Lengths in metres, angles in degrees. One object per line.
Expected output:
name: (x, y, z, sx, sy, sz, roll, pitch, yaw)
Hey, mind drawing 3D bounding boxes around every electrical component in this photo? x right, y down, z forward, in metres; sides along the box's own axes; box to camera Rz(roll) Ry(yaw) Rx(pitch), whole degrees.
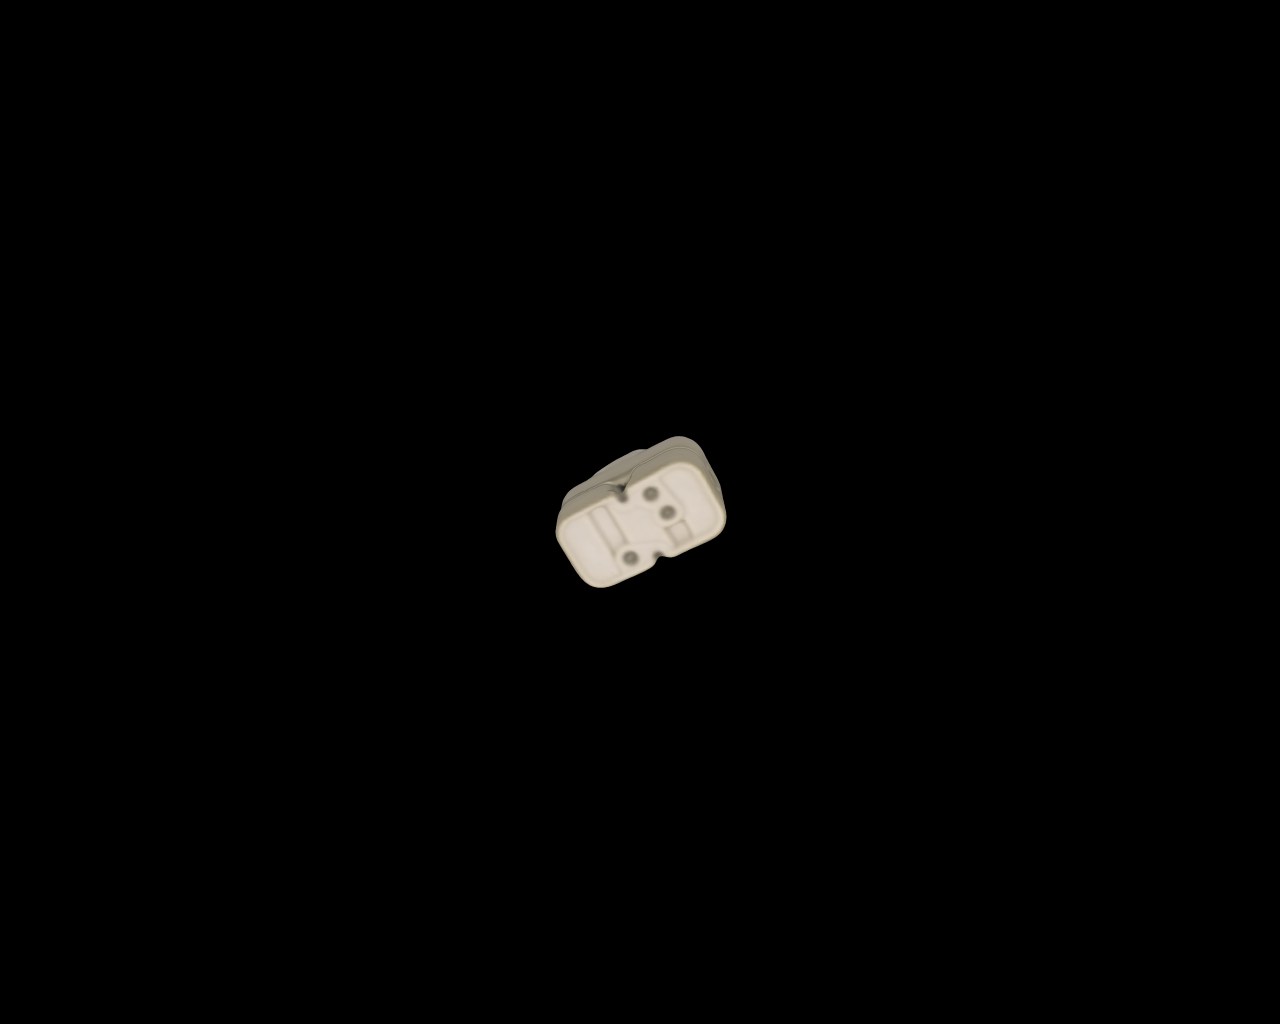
electrical component: (0.001, -0.003, 0.650, 0.095, 0.053, 0.059, -26, 21, 11)
